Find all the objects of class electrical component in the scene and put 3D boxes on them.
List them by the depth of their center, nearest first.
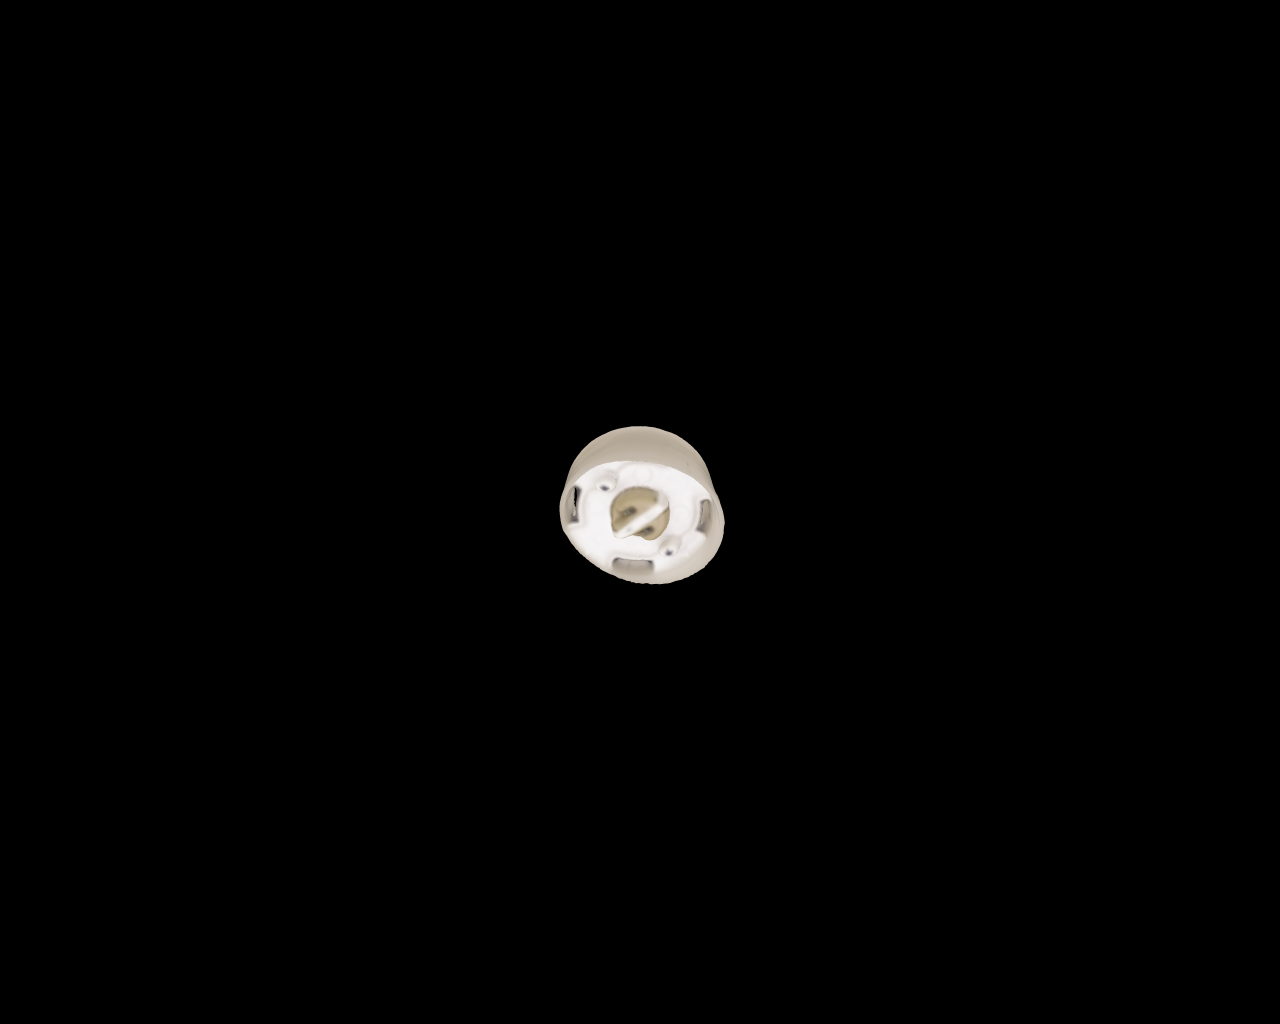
[{"bbox_3d":[0.001,-0.003,0.650,0.099,0.099,0.064,0,32,0],"label":"electrical component"}]
